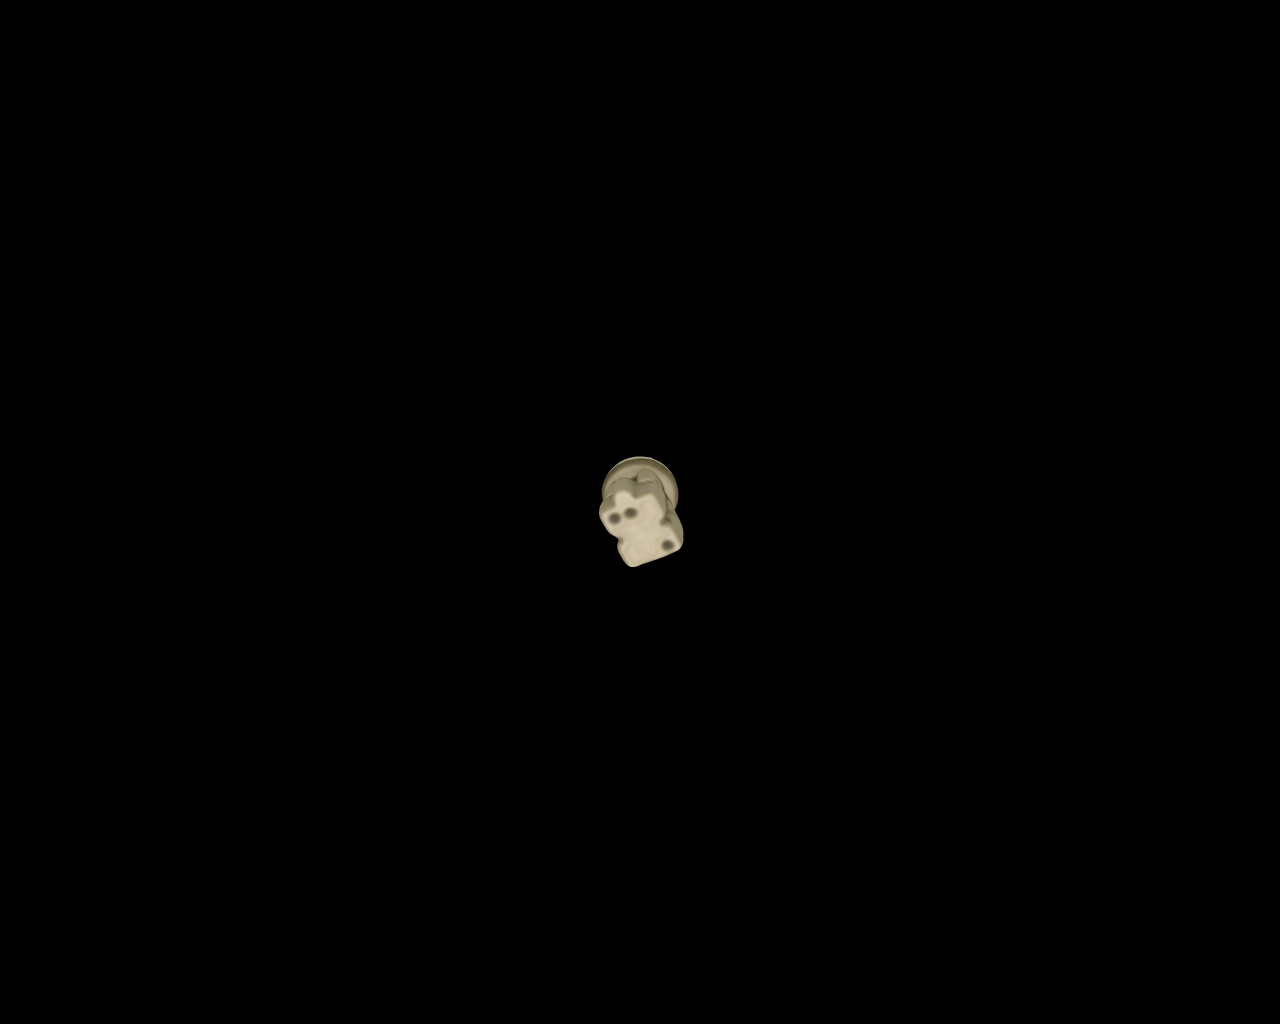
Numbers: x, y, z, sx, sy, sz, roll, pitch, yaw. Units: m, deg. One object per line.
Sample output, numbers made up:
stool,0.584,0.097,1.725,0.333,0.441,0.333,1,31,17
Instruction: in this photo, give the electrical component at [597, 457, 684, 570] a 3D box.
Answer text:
electrical component,0.001,-0.003,0.650,0.048,0.066,0.055,-21,28,12
